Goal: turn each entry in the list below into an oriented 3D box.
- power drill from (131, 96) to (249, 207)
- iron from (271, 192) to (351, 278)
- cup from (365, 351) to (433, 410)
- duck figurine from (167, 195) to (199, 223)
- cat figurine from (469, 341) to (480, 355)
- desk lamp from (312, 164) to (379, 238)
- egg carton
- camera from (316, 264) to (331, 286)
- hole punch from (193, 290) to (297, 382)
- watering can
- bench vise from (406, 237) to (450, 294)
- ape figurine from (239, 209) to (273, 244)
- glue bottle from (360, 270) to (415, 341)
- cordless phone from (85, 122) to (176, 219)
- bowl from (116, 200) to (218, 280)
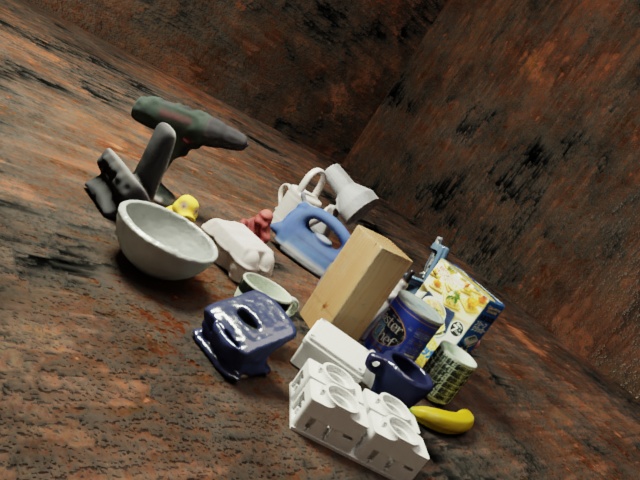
[{"bbox_3d":[-0.290,-0.178,1.166,0.230,0.208,0.075,30,13,-15],"label":"power drill"},{"bbox_3d":[0.013,0.005,1.384,0.258,0.141,0.119,35,13,6],"label":"iron"},{"bbox_3d":[0.105,0.230,0.893,0.118,0.095,0.091,29,14,-18],"label":"cup"},{"bbox_3d":[-0.254,-0.044,1.041,0.078,0.086,0.104,25,16,-34],"label":"duck figurine"},{"bbox_3d":[0.319,0.235,1.345,0.128,0.117,0.067,29,14,-20],"label":"cat figurine"},{"bbox_3d":[0.039,-0.099,1.666,0.203,0.213,0.118,38,13,17],"label":"desk lamp"},{"bbox_3d":[-0.156,0.020,1.083,0.150,0.069,0.107,40,14,26],"label":"egg carton"},{"bbox_3d":[0.088,0.117,1.251,0.144,0.100,0.136,24,16,-35],"label":"camera"},{"bbox_3d":[-0.101,0.126,0.783,0.108,0.091,0.101,42,15,32],"label":"hole punch"},{"bbox_3d":[-0.039,-0.102,1.530,0.172,0.194,0.101,35,13,7],"label":"watering can"},{"bbox_3d":[0.289,0.113,1.487,0.206,0.219,0.122,43,16,35],"label":"bench vise"},{"bbox_3d":[-0.136,-0.028,1.254,0.077,0.092,0.076,38,13,17],"label":"ape figurine"},{"bbox_3d":[0.139,0.130,1.164,0.037,0.173,0.078,42,15,33],"label":"glue bottle"},{"bbox_3d":[-0.314,-0.133,0.996,0.147,0.185,0.094,42,15,32],"label":"cordless phone"},{"bbox_3d":[-0.246,0.012,0.883,0.167,0.074,0.167,32,13,-8],"label":"bowl"}]
